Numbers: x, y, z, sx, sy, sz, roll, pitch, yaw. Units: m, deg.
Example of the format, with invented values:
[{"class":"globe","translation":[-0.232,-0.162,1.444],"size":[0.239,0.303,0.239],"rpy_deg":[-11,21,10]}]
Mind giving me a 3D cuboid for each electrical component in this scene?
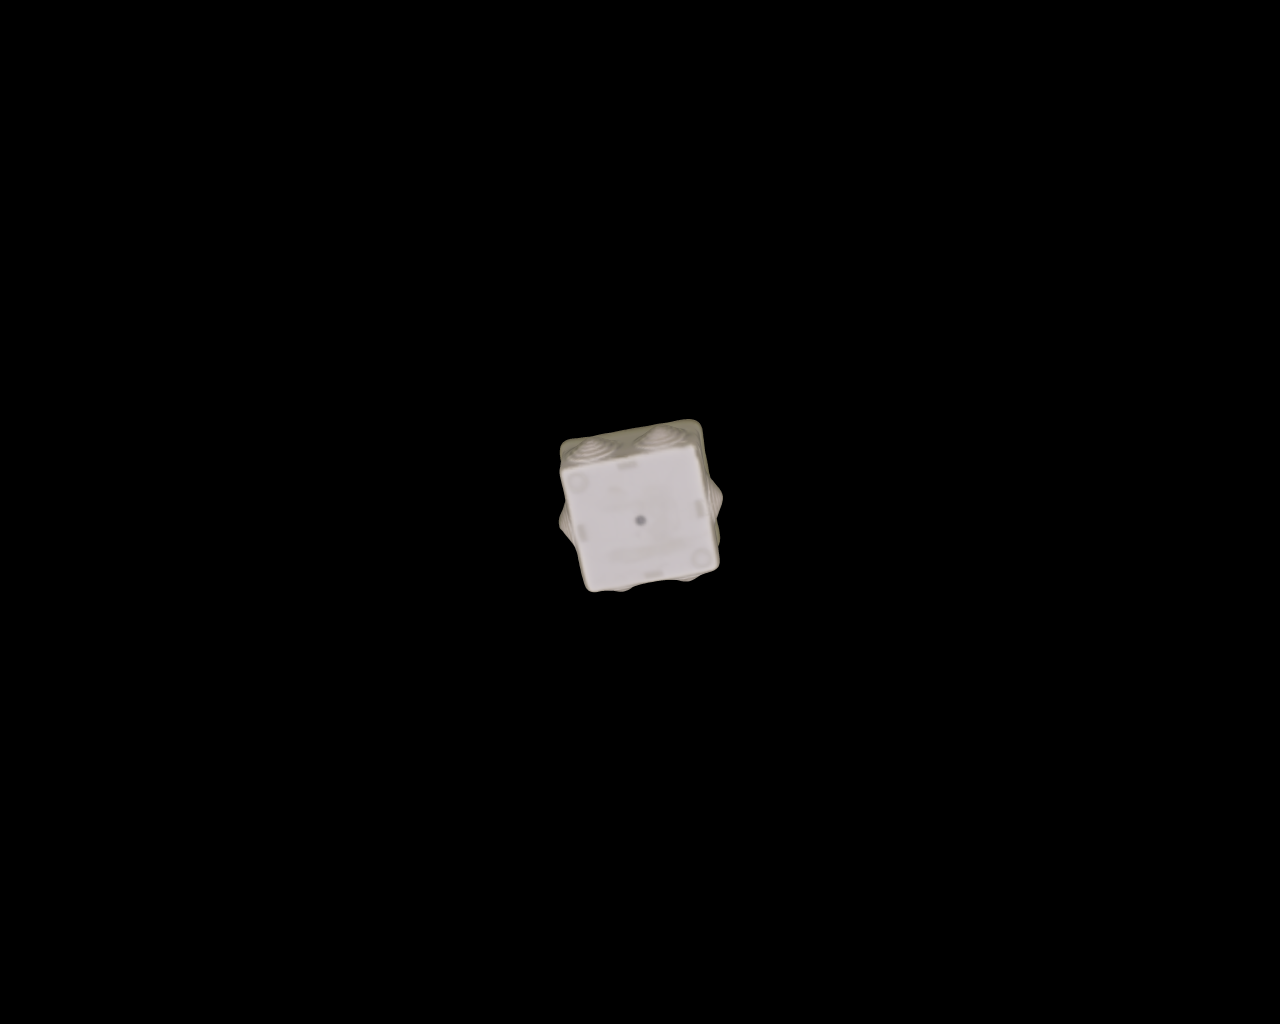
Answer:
[{"class":"electrical component","translation":[0.001,-0.003,0.650],"size":[0.100,0.099,0.048],"rpy_deg":[-10,20,3]}]
